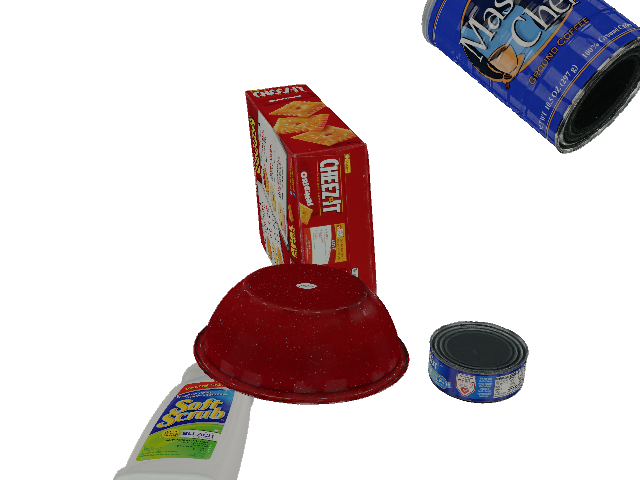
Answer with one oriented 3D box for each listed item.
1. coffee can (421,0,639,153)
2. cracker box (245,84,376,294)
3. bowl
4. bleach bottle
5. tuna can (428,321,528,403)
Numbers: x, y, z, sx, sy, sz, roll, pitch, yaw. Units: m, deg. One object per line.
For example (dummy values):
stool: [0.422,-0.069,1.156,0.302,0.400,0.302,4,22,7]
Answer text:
coffee can: [0.159,-0.147,0.783,0.140,0.103,0.102,45,21,23]
cracker box: [-0.011,-0.039,0.985,0.072,0.164,0.214,-9,24,-11]
bowl: [-0.012,0.058,0.787,0.162,0.055,0.162,3,20,-1]
bleach bottle: [-0.120,0.177,1.008,0.102,0.068,0.250,-1,22,3]
tuna can: [0.138,0.106,0.937,0.086,0.034,0.086,2,26,-1]
